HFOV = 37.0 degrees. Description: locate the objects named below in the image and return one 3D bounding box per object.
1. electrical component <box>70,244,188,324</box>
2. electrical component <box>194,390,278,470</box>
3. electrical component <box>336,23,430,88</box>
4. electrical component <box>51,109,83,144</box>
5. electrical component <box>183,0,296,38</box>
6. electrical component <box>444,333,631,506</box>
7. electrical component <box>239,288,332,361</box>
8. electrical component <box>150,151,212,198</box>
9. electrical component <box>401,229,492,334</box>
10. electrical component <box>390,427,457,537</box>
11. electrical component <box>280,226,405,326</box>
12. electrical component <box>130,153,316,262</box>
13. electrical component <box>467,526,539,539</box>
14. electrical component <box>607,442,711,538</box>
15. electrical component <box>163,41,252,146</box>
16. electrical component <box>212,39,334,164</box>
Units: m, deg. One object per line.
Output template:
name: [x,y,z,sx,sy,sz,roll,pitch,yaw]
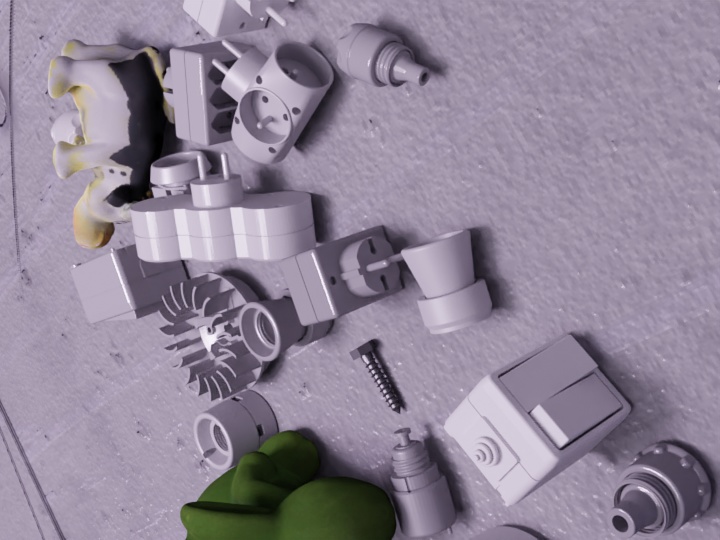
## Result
electrical component: [-0.199,0.012,0.922,0.096,0.062,0.061,-17,93,48]
electrical component: [-0.103,0.132,0.882,0.055,0.047,0.055,20,120,40]
electrical component: [0.016,-0.128,0.662,0.061,0.035,0.035,30,125,32]
electrical component: [-0.245,-0.118,0.930,0.062,0.043,0.043,10,113,45]
electrical component: [-0.070,-0.192,0.715,0.076,0.047,0.083,45,133,24]
electrical component: [0.100,0.084,0.615,0.061,0.096,0.061,51,135,19]
electrical component: [-0.054,0.037,0.785,0.045,0.055,0.045,20,120,40]
electrical component: [-0.136,-0.060,0.840,0.066,0.048,0.055,10,120,44]
electrical component: [0.055,0.007,0.669,0.045,0.045,0.055,-13,97,48]
electrical component: [0.040,0.148,0.745,0.040,0.040,0.078,-10,99,48]
electrical component: [0.000,0.000,0.707,0.077,0.066,0.047,-17,93,48]
electrical component: [-0.101,-0.048,0.774,0.138,0.052,0.073,0,108,18]
electrical component: [0.091,0.219,0.704,0.099,0.064,0.099,20,120,40]
electrical component: [0.161,0.127,0.595,0.048,0.062,0.048,20,119,40]
electrical component: [-0.119,-0.133,0.790,0.077,0.047,0.065,20,119,42]
electrical component: [-0.067,-0.124,0.733,0.079,0.044,0.077,40,134,3]
